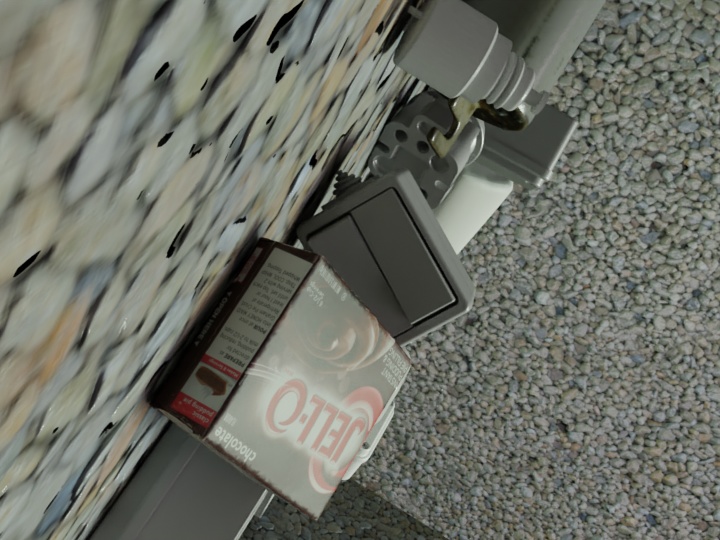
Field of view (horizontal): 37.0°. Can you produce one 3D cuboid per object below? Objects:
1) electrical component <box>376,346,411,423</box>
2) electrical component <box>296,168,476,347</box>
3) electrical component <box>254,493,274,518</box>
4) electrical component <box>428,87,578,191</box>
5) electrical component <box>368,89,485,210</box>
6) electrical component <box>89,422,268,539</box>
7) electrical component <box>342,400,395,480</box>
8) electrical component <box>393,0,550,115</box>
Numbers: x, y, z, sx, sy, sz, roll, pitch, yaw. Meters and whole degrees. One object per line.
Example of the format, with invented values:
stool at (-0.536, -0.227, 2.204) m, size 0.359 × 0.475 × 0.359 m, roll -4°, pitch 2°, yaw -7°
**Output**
electrical component at (-0.016, 0.066, 0.768) m, size 0.053 × 0.095 × 0.059 m, roll -60°, pitch 177°, yaw 17°
electrical component at (0.011, -0.009, 0.561) m, size 0.062 × 0.096 × 0.061 m, roll -29°, pitch -177°, yaw 12°
electrical component at (-0.082, 0.150, 0.896) m, size 0.078 × 0.057 × 0.113 m, roll -57°, pitch 176°, yaw -28°
electrical component at (0.100, -0.109, 0.809) m, size 0.056 × 0.109 × 0.109 m, roll -61°, pitch 177°, yaw 5°
electrical component at (0.045, -0.080, 0.688) m, size 0.057 × 0.058 × 0.078 m, roll -52°, pitch 173°, yaw -42°
electrical component at (-0.090, 0.126, 0.542) m, size 0.113 × 0.057 × 0.078 m, roll -57°, pitch 176°, yaw -31°
electrical component at (-0.033, 0.134, 1.027) m, size 0.078 × 0.113 × 0.057 m, roll -56°, pitch 179°, yaw -44°
electrical component at (0.052, -0.096, 0.495) m, size 0.040 × 0.078 × 0.040 m, roll -57°, pitch -168°, yaw 19°
